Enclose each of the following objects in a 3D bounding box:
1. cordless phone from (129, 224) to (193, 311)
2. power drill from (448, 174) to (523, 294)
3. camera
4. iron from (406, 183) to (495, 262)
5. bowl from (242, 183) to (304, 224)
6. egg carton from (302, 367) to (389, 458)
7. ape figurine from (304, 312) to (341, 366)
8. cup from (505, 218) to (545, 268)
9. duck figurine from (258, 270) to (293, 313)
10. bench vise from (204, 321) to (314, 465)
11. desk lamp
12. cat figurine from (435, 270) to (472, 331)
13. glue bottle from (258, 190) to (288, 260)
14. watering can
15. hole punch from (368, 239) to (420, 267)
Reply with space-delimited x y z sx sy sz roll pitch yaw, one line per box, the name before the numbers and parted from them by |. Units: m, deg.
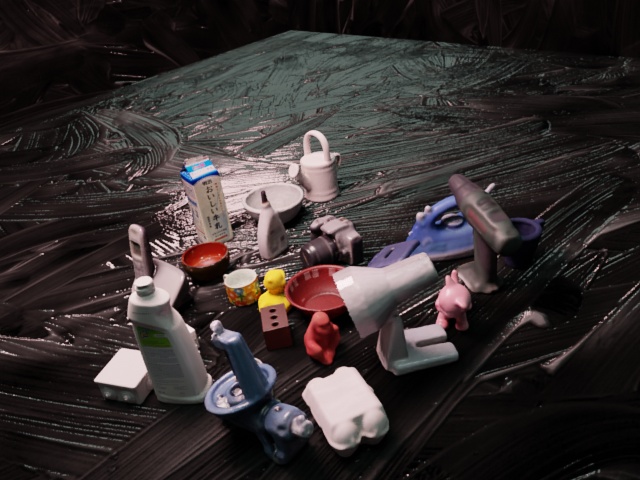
cordless phone | -0.360 0.062 1.246 0.147 0.185 0.094 16 39 33
power drill | 0.330 -0.005 1.188 0.076 0.209 0.229 -16 32 -13
camera | 0.012 0.005 1.341 0.137 0.101 0.142 -25 36 -27
iron | 0.298 -0.041 1.317 0.258 0.142 0.118 -15 32 -13
bowl | -0.122 -0.086 1.541 0.167 0.075 0.167 -5 32 4
egg carton | 0.042 0.275 0.928 0.107 0.069 0.150 -19 33 -18
ape figurine | 0.003 0.176 1.074 0.078 0.092 0.075 -25 36 -27
cup | 0.443 0.007 1.253 0.118 0.095 0.091 -22 34 -23
duck figurine | -0.096 0.107 1.213 0.077 0.086 0.104 3 33 16
bench vise | -0.094 0.226 0.891 0.206 0.220 0.122 6 34 21
desk lamp | 0.132 0.127 1.010 0.203 0.214 0.117 -12 32 -7
cat figurine | 0.258 0.111 1.102 0.067 0.118 0.128 2 33 15
glue bottle | -0.121 -0.041 1.374 0.037 0.173 0.078 19 40 36
watering can | -0.008 -0.209 1.602 0.100 0.194 0.173 9 35 25
hole punch | 0.160 0.048 1.250 0.100 0.091 0.109 13 37 29
